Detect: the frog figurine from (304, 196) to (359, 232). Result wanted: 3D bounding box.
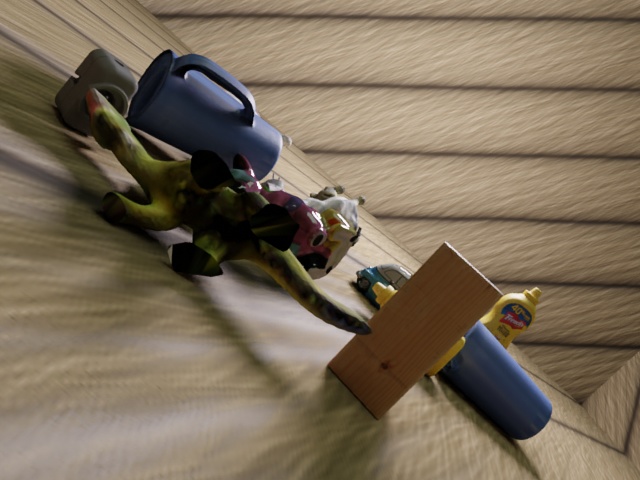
[{"bbox_3d":[0.004,-0.059,1.181,0.158,0.125,0.136,32,-22,-13],"label":"frog figurine"}]

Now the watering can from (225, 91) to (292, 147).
[{"bbox_3d":[-0.214,-0.326,1.393,0.348,0.103,0.225,29,9,6],"label":"watering can"}]

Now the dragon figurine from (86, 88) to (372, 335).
[{"bbox_3d":[-0.121,-0.031,0.632,0.406,0.122,0.245,41,2,-19],"label":"dragon figurine"}]
